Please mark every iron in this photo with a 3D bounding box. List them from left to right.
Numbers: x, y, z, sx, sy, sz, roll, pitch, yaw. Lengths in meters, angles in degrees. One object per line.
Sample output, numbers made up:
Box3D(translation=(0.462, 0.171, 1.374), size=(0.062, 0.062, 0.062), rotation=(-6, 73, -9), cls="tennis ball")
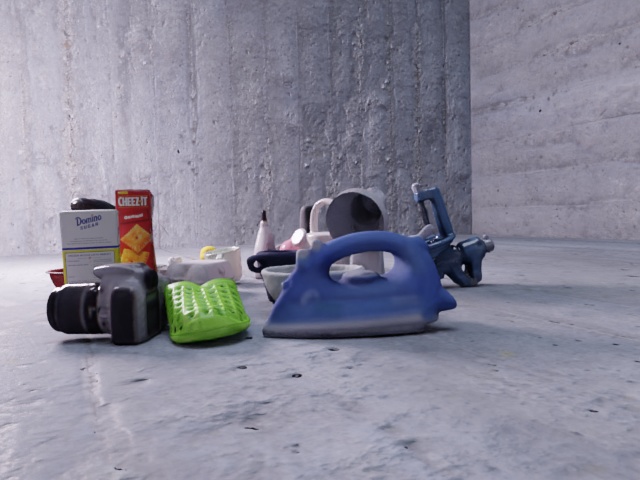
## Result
Box3D(translation=(0.049, 0.052, 0.777), size=(0.259, 0.141, 0.118), rotation=(-2, 3, -15), cls="iron")

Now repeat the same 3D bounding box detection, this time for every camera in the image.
Box3D(translation=(-0.286, 0.081, 0.784), size=(0.137, 0.101, 0.143), rotation=(-1, 3, 1), cls="camera")

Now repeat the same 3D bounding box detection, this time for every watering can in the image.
Box3D(translation=(0.013, 0.005, 1.271), size=(0.100, 0.194, 0.173), rotation=(0, 3, 22), cls="watering can")

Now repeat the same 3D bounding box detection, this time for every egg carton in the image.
Box3D(translation=(-0.243, 0.078, 1.162), size=(0.107, 0.069, 0.151), rotation=(-1, 3, 16), cls="egg carton")

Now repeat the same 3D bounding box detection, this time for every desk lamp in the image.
Box3D(translation=(0.096, -0.003, 1.187), size=(0.117, 0.213, 0.204), rotation=(0, 3, 20), cls="desk lamp")

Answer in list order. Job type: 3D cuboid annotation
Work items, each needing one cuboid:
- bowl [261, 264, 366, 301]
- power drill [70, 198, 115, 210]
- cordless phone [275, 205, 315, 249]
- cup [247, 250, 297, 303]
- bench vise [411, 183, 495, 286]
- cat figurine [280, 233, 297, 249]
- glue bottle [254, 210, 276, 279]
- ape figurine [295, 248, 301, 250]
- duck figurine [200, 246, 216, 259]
Box3D(translation=(-0.010, 0.081, 0.920), size=(0.167, 0.075, 0.167), rotation=(-1, 3, 0), cls="bowl")
Box3D(translation=(-0.507, 0.007, 1.344), size=(0.075, 0.208, 0.230), rotation=(-1, 3, 6), cls="power drill")
Box3D(translation=(-0.063, -0.002, 1.562), size=(0.148, 0.185, 0.094), rotation=(-3, 3, -29), cls="cordless phone")
Box3D(translation=(-0.079, 0.067, 1.033), size=(0.118, 0.095, 0.091), rotation=(-4, 4, -42), cls="cup")
Box3D(translation=(0.256, -0.012, 1.212), size=(0.208, 0.220, 0.121), rotation=(-3, 3, -26), cls="bench vise")
Box3D(translation=(-0.068, 0.042, 1.336), size=(0.067, 0.118, 0.128), rotation=(-1, 3, 11), cls="cat figurine")
Box3D(translation=(-0.140, 0.010, 1.459), size=(0.037, 0.173, 0.078), rotation=(0, 3, 24), cls="glue bottle")
Box3D(translation=(-0.039, 0.062, 1.156), size=(0.076, 0.092, 0.078), rotation=(-1, 3, 15), cls="ape figurine")
Box3D(translation=(-0.281, 0.059, 1.435), size=(0.104, 0.086, 0.078), rotation=(1, 3, 39), cls="duck figurine")
